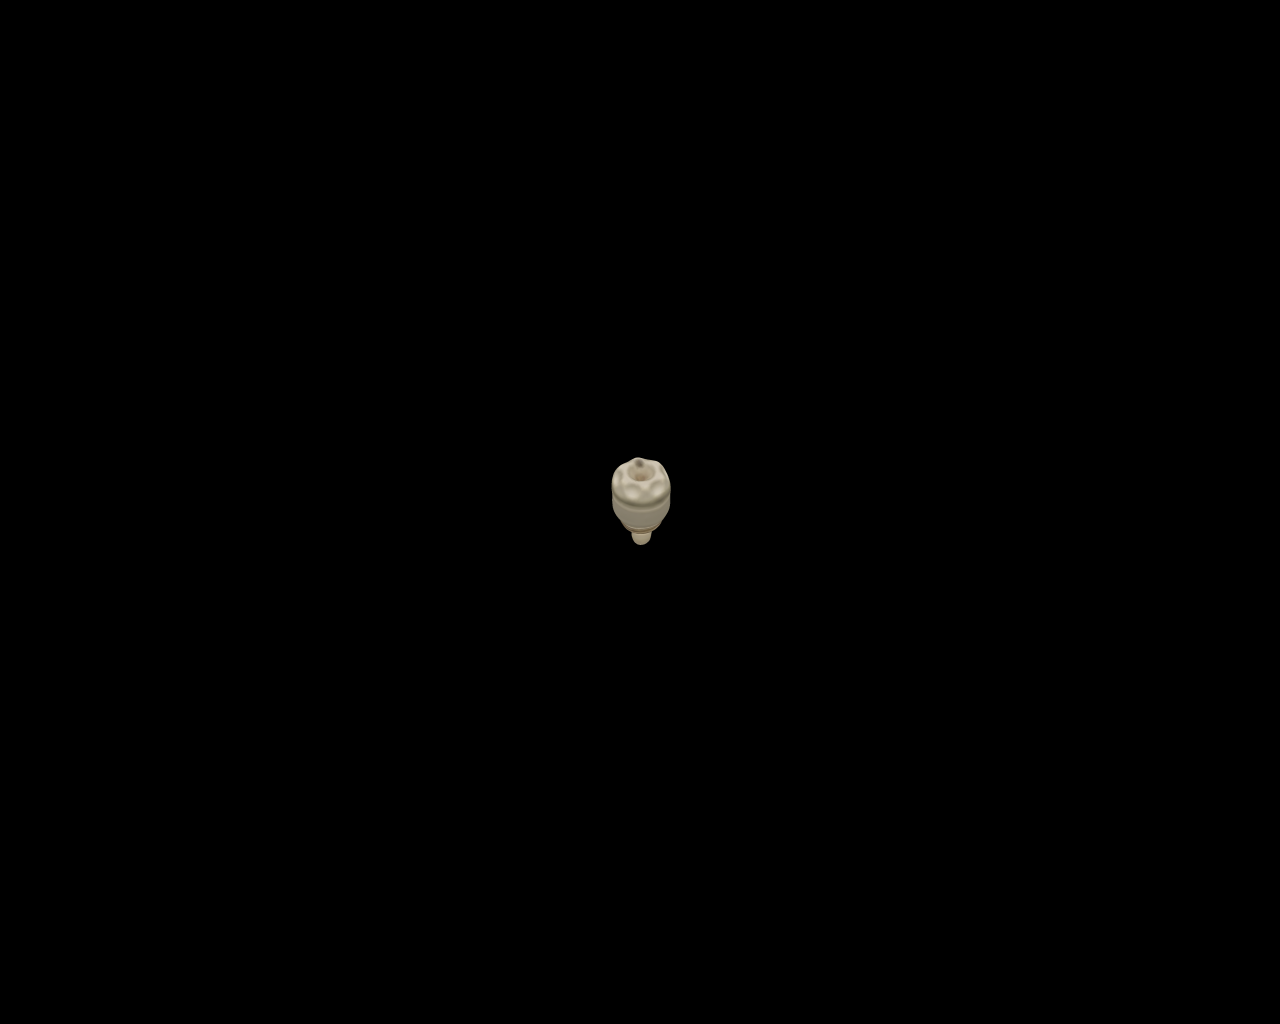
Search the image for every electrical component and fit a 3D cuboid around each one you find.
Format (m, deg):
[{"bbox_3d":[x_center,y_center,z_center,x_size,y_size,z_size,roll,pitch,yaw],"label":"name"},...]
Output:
[{"bbox_3d":[0.001,-0.003,0.650,0.035,0.035,0.061,0,-45,0],"label":"electrical component"}]
